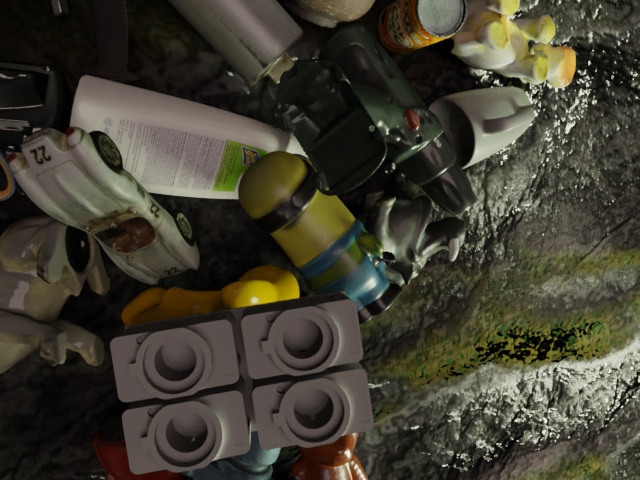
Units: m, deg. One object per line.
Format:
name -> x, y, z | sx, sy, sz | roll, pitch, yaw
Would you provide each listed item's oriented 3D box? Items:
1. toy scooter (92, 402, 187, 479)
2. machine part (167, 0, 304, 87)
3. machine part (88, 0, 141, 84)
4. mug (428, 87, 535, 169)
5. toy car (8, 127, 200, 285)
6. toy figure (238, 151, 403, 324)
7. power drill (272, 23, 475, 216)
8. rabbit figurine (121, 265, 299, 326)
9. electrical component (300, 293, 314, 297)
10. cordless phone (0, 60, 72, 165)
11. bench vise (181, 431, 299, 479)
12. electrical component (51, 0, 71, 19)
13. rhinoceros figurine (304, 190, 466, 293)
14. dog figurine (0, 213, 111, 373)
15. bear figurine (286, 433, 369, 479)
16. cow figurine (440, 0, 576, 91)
toy scooter -> -0.145, 0.240, 0.570 | 0.184, 0.075, 0.135 | 5, 96, -20
machine part -> -0.098, -0.234, 0.508 | 0.243, 0.079, 0.079 | 43, 86, -16
machine part -> -0.196, -0.214, 0.492 | 0.039, 0.084, 0.138 | -15, 113, -39
mug -> 0.188, -0.134, 0.592 | 0.107, 0.110, 0.080 | -25, 100, -24
toy car -> -0.182, -0.024, 0.483 | 0.074, 0.056, 0.201 | -20, 143, 10
toy figure -> 0.002, -0.004, 0.492 | 0.082, 0.089, 0.180 | -38, 94, -3
power drill -> 0.061, -0.103, 0.510 | 0.232, 0.086, 0.207 | 57, 37, 2
rabbit figurine -> -0.091, 0.075, 0.533 | 0.173, 0.162, 0.122 | -29, 93, -27
electrical component -> -0.004, 0.111, 0.585 | 0.078, 0.102, 0.045 | -38, 146, 28
cordless phone -> -0.306, -0.070, 0.486 | 0.147, 0.089, 0.184 | 2, 109, -16
bench vise -> -0.025, 0.247, 0.498 | 0.241, 0.129, 0.223 | 20, 81, 3
electrical component -> -0.262, -0.249, 0.489 | 0.063, 0.021, 0.094 | -13, 103, -13
rhinoceros figurine -> 0.070, 0.004, 0.593 | 0.190, 0.073, 0.112 | -17, 101, -12
dog figurine -> -0.309, 0.052, 0.492 | 0.191, 0.121, 0.172 | -4, 66, 2
bear figurine -> 0.016, 0.259, 0.591 | 0.120, 0.132, 0.195 | -2, 105, -20
cow figurine -> 0.207, -0.209, 0.597 | 0.167, 0.098, 0.068 | 15, 88, -36
